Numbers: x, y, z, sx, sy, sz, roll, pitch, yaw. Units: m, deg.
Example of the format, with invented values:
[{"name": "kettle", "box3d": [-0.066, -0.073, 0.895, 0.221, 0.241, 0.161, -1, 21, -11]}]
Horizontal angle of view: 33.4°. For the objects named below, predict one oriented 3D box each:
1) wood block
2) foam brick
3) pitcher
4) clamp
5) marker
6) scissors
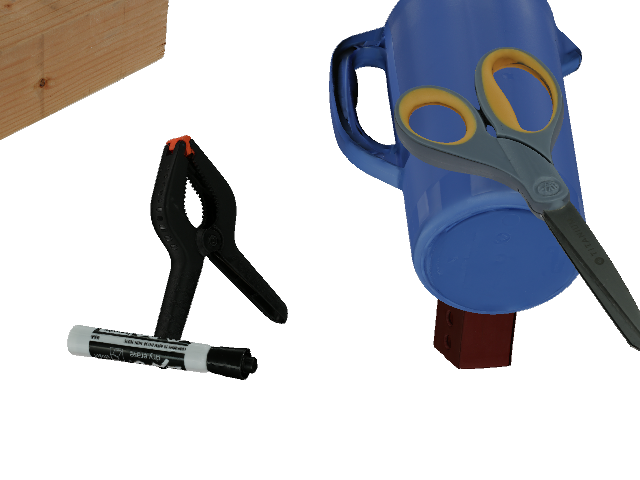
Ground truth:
[{"name": "wood block", "box3d": [-0.233, -0.178, 0.924, 0.090, 0.091, 0.205, 30, 42, 21]}, {"name": "foam brick", "box3d": [0.132, 0.064, 0.911, 0.051, 0.078, 0.053, -4, 19, -20]}, {"name": "pitcher", "box3d": [0.100, -0.071, 0.733, 0.149, 0.243, 0.144, -32, -54, 28]}, {"name": "clamp", "box3d": [-0.105, 0.005, 1.016, 0.036, 0.210, 0.164, -8, 0, 44]}, {"name": "marker", "box3d": [-0.096, 0.068, 0.646, 0.121, 0.020, 0.020, 6, 2, 17]}, {"name": "scissors", "box3d": [0.088, -0.023, 0.509, 0.096, 0.201, 0.016, -7, -42, 6]}]
